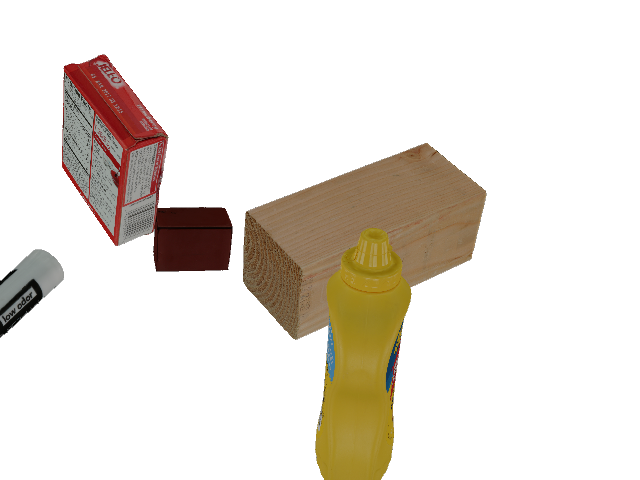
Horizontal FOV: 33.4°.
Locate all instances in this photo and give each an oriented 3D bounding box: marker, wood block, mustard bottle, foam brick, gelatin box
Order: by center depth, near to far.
[{"bbox_3d":[-0.153,0.047,0.448,0.020,0.020,0.121,0,36,38],"label":"marker"},{"bbox_3d":[-0.124,-0.053,0.633,0.030,0.073,0.089,-23,-30,-31],"label":"gelatin box"},{"bbox_3d":[0.030,0.076,0.749,0.058,0.192,0.096,6,33,5],"label":"mustard bottle"},{"bbox_3d":[0.039,-0.003,0.979,0.205,0.090,0.091,-22,48,-29],"label":"wood block"},{"bbox_3d":[-0.135,-0.002,1.119,0.078,0.051,0.053,-1,24,-12],"label":"foam brick"}]
